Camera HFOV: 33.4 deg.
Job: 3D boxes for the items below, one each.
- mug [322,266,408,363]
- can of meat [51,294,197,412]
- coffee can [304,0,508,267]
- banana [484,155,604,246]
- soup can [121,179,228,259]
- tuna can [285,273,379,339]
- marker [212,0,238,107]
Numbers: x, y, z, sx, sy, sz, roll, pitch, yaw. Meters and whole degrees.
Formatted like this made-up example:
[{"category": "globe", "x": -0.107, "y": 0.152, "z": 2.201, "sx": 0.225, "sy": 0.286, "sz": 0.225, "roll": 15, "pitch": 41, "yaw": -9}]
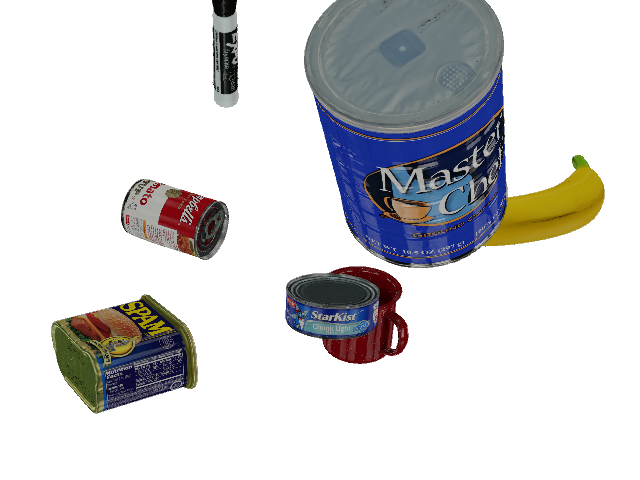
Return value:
[{"category": "mug", "x": 0.053, "y": 0.092, "z": 1.223, "sx": 0.117, "sy": 0.081, "sz": 0.093, "roll": 26, "pitch": 36, "yaw": 34}, {"category": "can of meat", "x": -0.159, "y": 0.090, "z": 0.858, "sx": 0.083, "sy": 0.057, "sz": 0.102, "roll": -14, "pitch": 25, "yaw": -30}, {"category": "coffee can", "x": 0.053, "y": -0.063, "z": 0.603, "sx": 0.103, "sy": 0.103, "sz": 0.140, "roll": 0, "pitch": -31, "yaw": 11}, {"category": "banana", "x": 0.152, "y": -0.023, "z": 0.811, "sx": 0.197, "sy": 0.037, "sz": 0.070, "roll": -15, "pitch": 27, "yaw": -31}, {"category": "soup can", "x": -0.163, "y": -0.025, "z": 1.199, "sx": 0.102, "sy": 0.068, "sz": 0.068, "roll": 18, "pitch": 7, "yaw": 22}, {"category": "tuna can", "x": 0.010, "y": 0.060, "z": 0.973, "sx": 0.086, "sy": 0.034, "sz": 0.086, "roll": 3, "pitch": 18, "yaw": -1}, {"category": "marker", "x": -0.069, "y": -0.143, "z": 0.771, "sx": 0.020, "sy": 0.020, "sz": 0.121, "roll": 0, "pitch": -34, "yaw": -4}]
